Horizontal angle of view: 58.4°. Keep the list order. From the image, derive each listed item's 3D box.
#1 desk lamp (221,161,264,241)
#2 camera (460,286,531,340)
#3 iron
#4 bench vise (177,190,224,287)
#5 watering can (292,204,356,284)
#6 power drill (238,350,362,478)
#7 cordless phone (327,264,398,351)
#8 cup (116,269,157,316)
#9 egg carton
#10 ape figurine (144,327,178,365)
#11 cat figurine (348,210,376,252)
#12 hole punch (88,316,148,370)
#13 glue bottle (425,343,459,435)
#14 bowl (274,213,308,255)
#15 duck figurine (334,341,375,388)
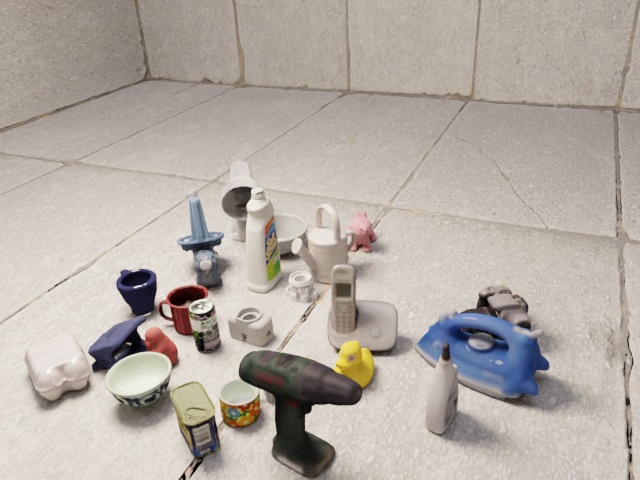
[{"bbox_3d":[-0.216,-0.105,1.625,0.118,0.214,0.203,-7,29,-7],"label":"desk lamp"},{"bbox_3d":[0.358,0.157,1.209,0.137,0.101,0.143,-6,28,-6],"label":"camera"},{"bbox_3d":[0.302,0.196,1.098,0.257,0.141,0.119,15,33,29],"label":"iron"},{"bbox_3d":[-0.288,-0.006,1.440,0.122,0.220,0.206,-19,33,-28],"label":"bench vise"},{"bbox_3d":[0.014,0.006,1.420,0.100,0.194,0.173,17,34,32],"label":"watering can"},{"bbox_3d":[-0.029,0.271,0.916,0.228,0.209,0.076,16,34,31],"label":"power drill"},{"bbox_3d":[0.087,0.137,1.180,0.147,0.185,0.094,0,28,5],"label":"cordless phone"},{"bbox_3d":[-0.430,0.123,1.345,0.117,0.095,0.092,23,38,39],"label":"cup"},{"bbox_3d":[-0.523,0.250,1.144,0.107,0.069,0.149,-21,33,-30],"label":"egg carton"},{"bbox_3d":[-0.332,0.216,1.168,0.076,0.092,0.078,-1,28,4],"label":"ape figurine"},{"bbox_3d":[0.114,-0.032,1.564,0.067,0.118,0.128,4,29,13],"label":"cat figurine"},{"bbox_3d":[-0.418,0.211,1.186,0.101,0.091,0.109,7,30,18],"label":"hole punch"},{"bbox_3d":[0.212,0.246,0.980,0.037,0.173,0.078,16,34,32],"label":"glue bottle"},{"bbox_3d":[-0.114,-0.006,1.580,0.167,0.075,0.167,-2,28,1],"label":"bowl"},{"bbox_3d":[0.064,0.234,1.107,0.077,0.086,0.105,19,35,34],"label":"duck figurine"}]
